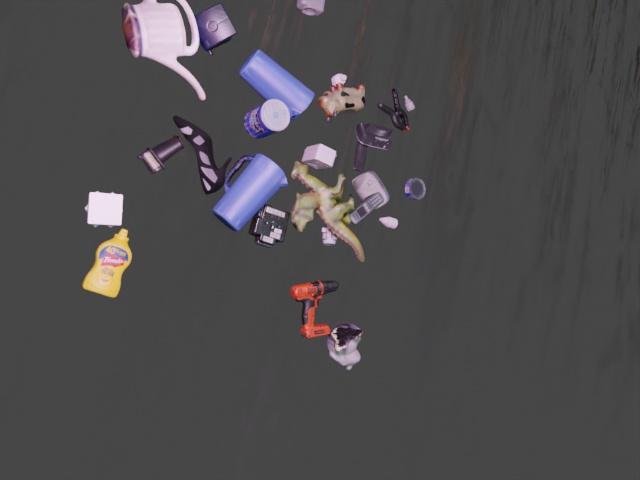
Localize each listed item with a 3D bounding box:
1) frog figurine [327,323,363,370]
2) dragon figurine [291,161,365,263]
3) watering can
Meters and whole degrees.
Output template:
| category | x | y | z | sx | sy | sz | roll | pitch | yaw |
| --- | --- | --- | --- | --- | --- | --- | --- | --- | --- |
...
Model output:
| category | x | y | z | sx | sy | sz | roll | pitch | yaw |
| --- | --- | --- | --- | --- | --- | --- | --- | --- | --- |
| frog figurine | 0.093 | 0.380 | 1.841 | 0.140 | 0.123 | 0.155 | -50 | 148 | -31 |
| dragon figurine | 0.005 | -0.090 | 1.786 | 0.244 | 0.121 | 0.412 | -15 | 83 | -26 |
| watering can | -0.465 | -0.585 | 1.546 | 0.226 | 0.103 | 0.347 | -14 | 94 | -29 |
